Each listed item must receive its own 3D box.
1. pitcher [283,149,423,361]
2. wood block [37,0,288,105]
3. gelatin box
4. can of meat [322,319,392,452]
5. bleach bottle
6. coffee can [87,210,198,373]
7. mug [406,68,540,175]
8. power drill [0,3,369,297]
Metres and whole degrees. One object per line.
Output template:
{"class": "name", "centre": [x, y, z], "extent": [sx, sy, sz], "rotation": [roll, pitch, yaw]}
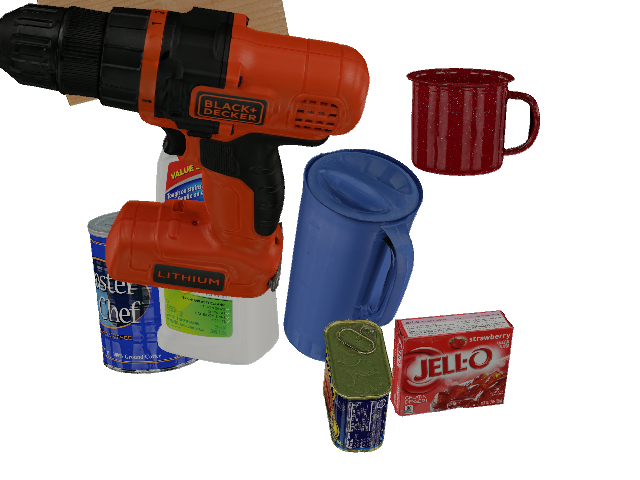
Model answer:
{"class": "pitcher", "centre": [0.032, 0.030, 1.223], "extent": [0.145, 0.243, 0.149], "rotation": [17, 39, 6]}
{"class": "wood block", "centre": [-0.140, -0.205, 0.958], "extent": [0.206, 0.090, 0.091], "rotation": [-15, -43, -4]}
{"class": "gelatin box", "centre": [0.100, 0.095, 0.825], "extent": [0.089, 0.073, 0.030], "rotation": [-5, 29, -11]}
{"class": "can of meat", "centre": [0.033, 0.141, 1.029], "extent": [0.057, 0.084, 0.102], "rotation": [-3, 40, -6]}
{"class": "bleach bottle", "centre": [-0.090, -0.029, 0.837], "extent": [0.103, 0.251, 0.068], "rotation": [8, 26, 26]}
{"class": "coffee can", "centre": [-0.169, 0.047, 1.046], "extent": [0.103, 0.140, 0.103], "rotation": [-3, 14, 1]}
{"class": "mug", "centre": [0.133, -0.104, 0.935], "extent": [0.117, 0.081, 0.093], "rotation": [4, 17, 12]}
{"class": "power drill", "centre": [-0.079, -0.045, 0.577], "extent": [0.184, 0.057, 0.188], "rotation": [9, -36, -5]}
